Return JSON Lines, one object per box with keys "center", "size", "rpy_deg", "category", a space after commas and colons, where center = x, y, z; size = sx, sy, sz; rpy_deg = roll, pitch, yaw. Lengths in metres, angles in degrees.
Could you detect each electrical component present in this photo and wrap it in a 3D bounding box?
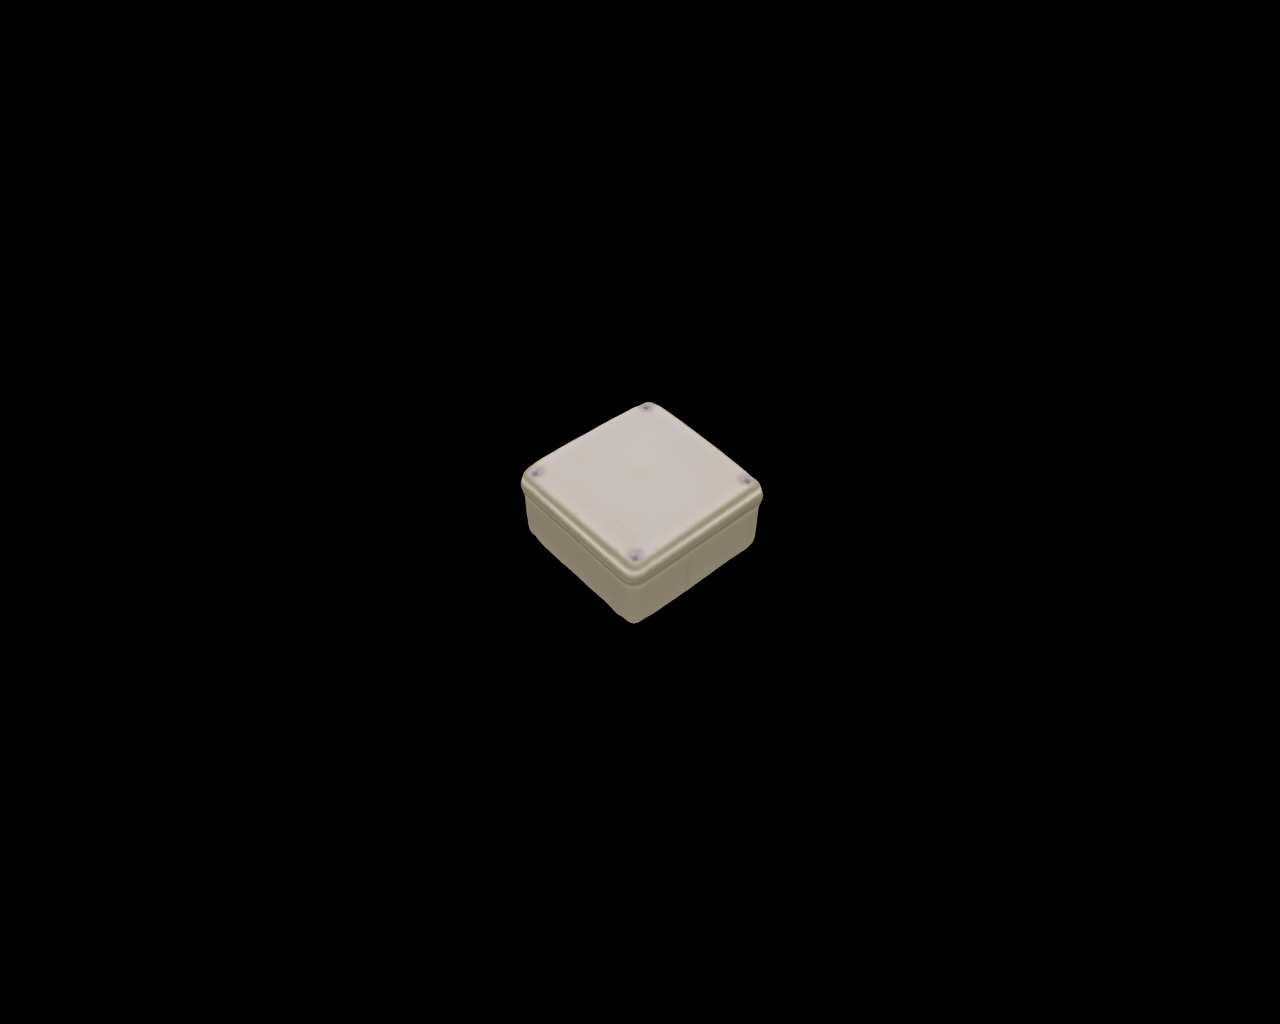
{"center": [0.001, -0.003, 0.650], "size": [0.109, 0.056, 0.109], "rpy_deg": [-32, 54, -27], "category": "electrical component"}
